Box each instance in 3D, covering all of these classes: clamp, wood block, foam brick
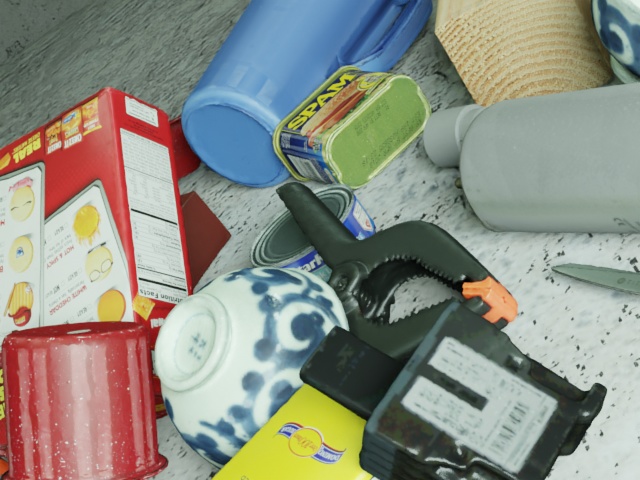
[{"bbox_3d":[0.021,0.025,0.616,0.210,0.036,0.164,-11,55,42],"label":"clamp"},{"bbox_3d":[0.147,-0.176,0.782,0.090,0.090,0.206,-25,26,23],"label":"wood block"},{"bbox_3d":[-0.120,0.007,0.857,0.051,0.053,0.078,-15,31,41],"label":"foam brick"}]

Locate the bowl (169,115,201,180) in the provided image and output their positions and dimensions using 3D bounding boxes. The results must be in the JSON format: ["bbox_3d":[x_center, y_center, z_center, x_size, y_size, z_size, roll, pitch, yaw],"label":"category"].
[{"bbox_3d":[-0.172,-0.076,1.050,0.162,0.055,0.162,-24,9,4],"label":"bowl"}]

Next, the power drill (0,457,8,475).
[{"bbox_3d":[-0.223,0.214,0.618,0.184,0.057,0.188,-37,26,-7],"label":"power drill"}]

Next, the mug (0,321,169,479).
[{"bbox_3d":[-0.145,0.090,0.595,0.117,0.081,0.093,-4,2,0],"label":"mug"}]

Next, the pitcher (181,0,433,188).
[{"bbox_3d":[-0.014,-0.162,0.947,0.149,0.145,0.242,-49,10,53],"label":"pitcher"}]

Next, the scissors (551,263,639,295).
[{"bbox_3d":[0.188,0.014,0.467,0.096,0.016,0.202,-37,24,-4],"label":"scissors"}]

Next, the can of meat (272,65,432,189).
[{"bbox_3d":[0.025,-0.087,0.830,0.102,0.057,0.084,-43,27,-14],"label":"can of meat"}]

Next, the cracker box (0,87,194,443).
[{"bbox_3d":[-0.168,0.027,0.733,0.164,0.072,0.214,-23,67,30],"label":"cracker box"}]

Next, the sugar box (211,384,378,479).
[{"bbox_3d":[-0.028,0.142,0.493,0.176,0.048,0.093,-43,24,-16],"label":"sugar box"}]

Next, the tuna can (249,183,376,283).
[{"bbox_3d":[-0.005,0.001,0.735,0.086,0.033,0.086,-30,24,15],"label":"tuna can"}]
